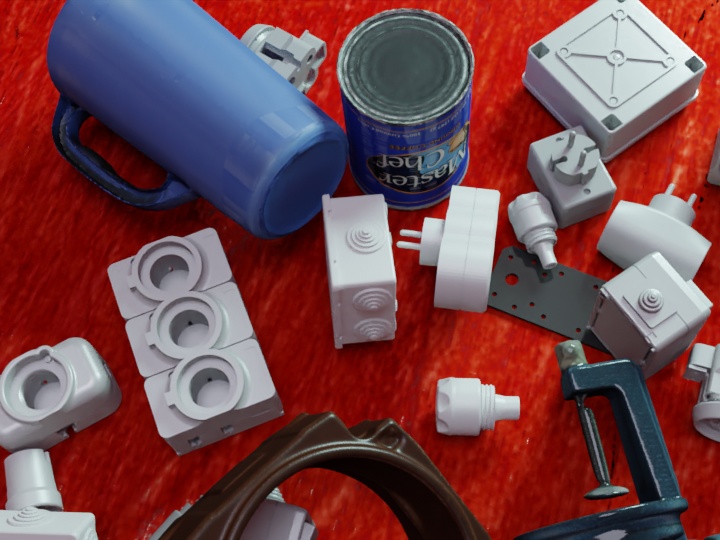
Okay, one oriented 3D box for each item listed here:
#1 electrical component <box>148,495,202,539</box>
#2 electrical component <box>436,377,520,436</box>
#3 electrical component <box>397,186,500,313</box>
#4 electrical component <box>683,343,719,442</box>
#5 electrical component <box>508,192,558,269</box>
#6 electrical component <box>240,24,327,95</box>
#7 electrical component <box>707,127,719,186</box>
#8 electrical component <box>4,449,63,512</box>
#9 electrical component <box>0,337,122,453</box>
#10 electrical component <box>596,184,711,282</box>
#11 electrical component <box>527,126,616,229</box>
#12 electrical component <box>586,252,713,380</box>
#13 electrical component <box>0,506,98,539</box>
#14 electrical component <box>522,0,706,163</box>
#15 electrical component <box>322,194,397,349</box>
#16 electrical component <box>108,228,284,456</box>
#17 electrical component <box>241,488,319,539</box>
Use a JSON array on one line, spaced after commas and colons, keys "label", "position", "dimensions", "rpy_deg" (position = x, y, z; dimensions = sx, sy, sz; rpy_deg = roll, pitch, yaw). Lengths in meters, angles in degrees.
[{"label": "electrical component", "position": [-0.121, 0.189, 0.784], "dimensions": [0.040, 0.040, 0.078], "rpy_deg": [37, 74, 18]}, {"label": "electrical component", "position": [0.088, 0.103, 0.806], "dimensions": [0.062, 0.043, 0.043], "rpy_deg": [1, 67, 3]}, {"label": "electrical component", "position": [0.066, -0.020, 0.827], "dimensions": [0.074, 0.052, 0.138], "rpy_deg": [7, 31, 6]}, {"label": "electrical component", "position": [0.277, 0.093, 0.789], "dimensions": [0.078, 0.058, 0.057], "rpy_deg": [16, 66, 11]}, {"label": "electrical component", "position": [0.143, -0.030, 0.863], "dimensions": [0.035, 0.035, 0.061], "rpy_deg": [-16, 67, -3]}, {"label": "electrical component", "position": [-0.074, -0.177, 0.930], "dimensions": [0.057, 0.058, 0.078], "rpy_deg": [31, 73, 13]}, {"label": "electrical component", "position": [0.361, -0.090, 0.844], "dimensions": [0.150, 0.089, 0.061], "rpy_deg": [16, 69, 10]}, {"label": "electrical component", "position": [-0.247, 0.162, 0.806], "dimensions": [0.040, 0.040, 0.046], "rpy_deg": [-17, 61, -4]}, {"label": "electrical component", "position": [-0.239, 0.096, 0.822], "dimensions": [0.095, 0.059, 0.053], "rpy_deg": [-29, 68, -8]}, {"label": "electrical component", "position": [0.240, -0.033, 0.853], "dimensions": [0.077, 0.044, 0.079], "rpy_deg": [28, 71, 15]}, {"label": "electrical component", "position": [0.171, -0.083, 0.862], "dimensions": [0.047, 0.076, 0.065], "rpy_deg": [-21, 67, -5]}, {"label": "electrical component", "position": [0.215, 0.032, 0.793], "dimensions": [0.061, 0.096, 0.061], "rpy_deg": [-32, 68, -10]}, {"label": "electrical component", "position": [-0.233, 0.217, 0.758], "dimensions": [0.100, 0.048, 0.099], "rpy_deg": [1, 98, 4]}, {"label": "electrical component", "position": [0.212, -0.164, 0.905], "dimensions": [0.109, 0.056, 0.108], "rpy_deg": [-35, 69, -11]}, {"label": "electrical component", "position": [0.000, 0.000, 0.825], "dimensions": [0.048, 0.099, 0.099], "rpy_deg": [-5, 55, -3]}, {"label": "electrical component", "position": [-0.128, 0.053, 0.832], "dimensions": [0.089, 0.061, 0.150], "rpy_deg": [-21, 67, -5]}, {"label": "electrical component", "position": [-0.064, 0.202, 0.763], "dimensions": [0.061, 0.061, 0.096], "rpy_deg": [12, 68, 9]}]
